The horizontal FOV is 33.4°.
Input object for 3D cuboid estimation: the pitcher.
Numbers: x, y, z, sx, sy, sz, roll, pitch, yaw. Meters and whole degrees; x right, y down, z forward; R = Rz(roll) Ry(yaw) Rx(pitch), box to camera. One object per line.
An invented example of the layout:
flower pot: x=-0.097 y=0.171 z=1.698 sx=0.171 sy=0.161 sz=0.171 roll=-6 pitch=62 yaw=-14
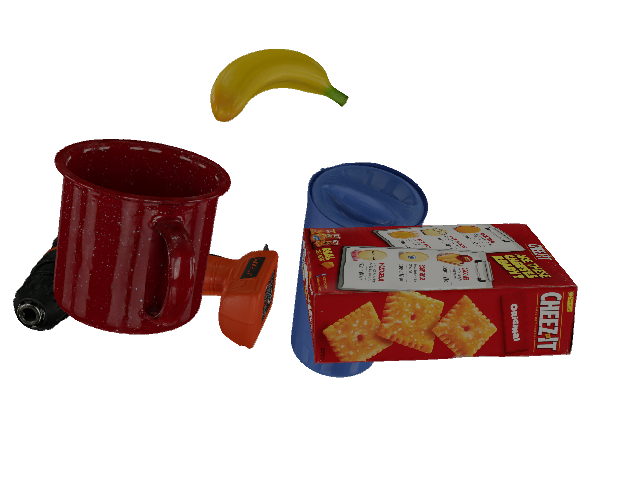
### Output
pitcher: x=0.040 y=0.046 z=1.220 sx=0.145 sy=0.243 sz=0.149 roll=14 pitch=38 yaw=4

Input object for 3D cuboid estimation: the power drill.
power drill: x=-0.136 y=0.036 z=0.871 sx=0.187 sy=0.057 sz=0.184 roll=12 pitch=23 yaw=5

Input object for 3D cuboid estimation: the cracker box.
cracker box: x=0.094 y=0.043 z=0.930 sx=0.213 sy=0.072 sz=0.164 roll=-1 pitch=19 yaw=-4

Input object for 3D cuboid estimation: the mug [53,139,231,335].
mug: x=-0.094 y=0.003 z=0.569 sx=0.093 sy=0.081 sz=0.117 roll=-3 pitch=25 yaw=-32

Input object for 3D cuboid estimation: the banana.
banana: x=-0.047 y=-0.148 z=0.992 sx=0.070 sy=0.037 sz=0.197 roll=42 pitch=33 yaw=21
